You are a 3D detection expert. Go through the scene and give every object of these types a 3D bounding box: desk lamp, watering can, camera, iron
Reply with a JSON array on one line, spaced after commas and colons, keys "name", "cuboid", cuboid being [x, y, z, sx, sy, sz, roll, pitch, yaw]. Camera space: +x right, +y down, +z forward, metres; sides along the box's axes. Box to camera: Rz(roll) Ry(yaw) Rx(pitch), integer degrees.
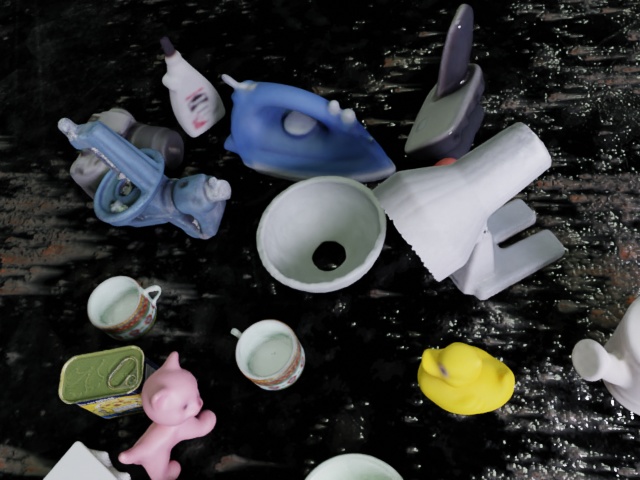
[{"name": "desk lamp", "cuboid": [0.170, -0.025, 0.638, 0.203, 0.214, 0.117, -28, 57, -5]}, {"name": "watering can", "cuboid": [0.329, 0.099, 0.537, 0.173, 0.194, 0.100, -34, 58, -9]}, {"name": "camera", "cuboid": [-0.291, -0.136, 0.878, 0.136, 0.101, 0.143, 8, 61, 17]}, {"name": "iron", "cuboid": [-0.020, -0.165, 0.810, 0.257, 0.142, 0.119, 15, 63, 21]}]

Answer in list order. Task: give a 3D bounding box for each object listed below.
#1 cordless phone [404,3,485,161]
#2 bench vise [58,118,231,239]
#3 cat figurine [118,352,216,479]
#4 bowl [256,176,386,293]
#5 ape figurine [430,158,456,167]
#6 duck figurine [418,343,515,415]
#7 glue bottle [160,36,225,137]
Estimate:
[{"name": "cordless phone", "cuboid": [0.167, -0.204, 0.765, 0.094, 0.185, 0.148, 13, 63, 20]}, {"name": "bench vise", "cuboid": [-0.230, -0.093, 0.767, 0.207, 0.220, 0.121, -13, 57, 5]}, {"name": "cat figurine", "cuboid": [-0.175, 0.196, 0.638, 0.067, 0.118, 0.128, 25, 67, 25]}, {"name": "bowl", "cuboid": [0.007, 0.003, 0.741, 0.167, 0.075, 0.167, -6, 58, 10]}, {"name": "ape figurine", "cuboid": [0.165, -0.073, 0.741, 0.076, 0.092, 0.077, -12, 57, 6]}, {"name": "duck figurine", "cuboid": [0.156, 0.141, 0.616, 0.104, 0.086, 0.077, 7, 61, 17]}, {"name": "glue bottle", "cuboid": [-0.205, -0.239, 0.879, 0.078, 0.173, 0.037, -44, 60, -14]}]
